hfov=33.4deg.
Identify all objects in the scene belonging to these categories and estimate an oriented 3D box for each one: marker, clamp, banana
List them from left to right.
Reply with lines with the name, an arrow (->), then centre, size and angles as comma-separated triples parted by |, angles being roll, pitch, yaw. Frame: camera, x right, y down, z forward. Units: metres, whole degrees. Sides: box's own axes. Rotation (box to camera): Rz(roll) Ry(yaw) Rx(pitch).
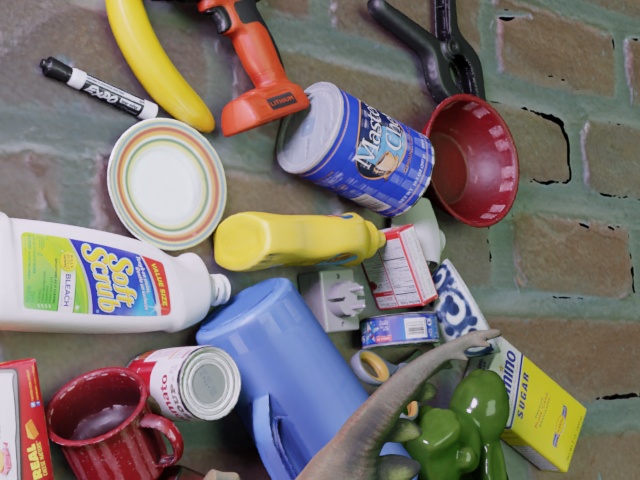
marker -> -0.209, -0.142, 1.008 | 0.120, 0.020, 0.020 | 23, 68, -35
banana -> -0.163, -0.189, 1.042 | 0.069, 0.037, 0.198 | -30, 101, -38
clamp -> 0.154, -0.242, 1.309 | 0.164, 0.036, 0.210 | -48, 114, -34

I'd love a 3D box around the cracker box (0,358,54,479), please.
cracker box -> -0.318, 0.190, 0.827 | 0.213, 0.072, 0.164 | -8, 87, -39

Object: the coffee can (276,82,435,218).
coffee can -> 0.039, -0.095, 1.147 | 0.140, 0.103, 0.103 | 24, 68, -34

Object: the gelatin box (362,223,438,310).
gelatin box -> 0.085, 0.031, 1.181 | 0.030, 0.073, 0.089 | -26, 99, -39

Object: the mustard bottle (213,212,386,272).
mustard bottle -> -0.007, 0.001, 1.096 | 0.191, 0.096, 0.058 | -1, 81, -40

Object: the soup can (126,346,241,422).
soup can -> -0.127, 0.132, 0.972 | 0.068, 0.102, 0.068 | 8, 78, -38

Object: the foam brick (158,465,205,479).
foam brick -> -0.133, 0.235, 0.966 | 0.053, 0.078, 0.051 | 30, 65, -29

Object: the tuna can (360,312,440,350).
tuna can -> 0.087, 0.100, 1.163 | 0.085, 0.086, 0.034 | 2, 79, -39

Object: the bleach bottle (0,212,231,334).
bleach bottle -> -0.190, 0.033, 0.966 | 0.250, 0.068, 0.102 | 4, 81, -41

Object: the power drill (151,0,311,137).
power drill -> -0.092, -0.203, 1.071 | 0.184, 0.057, 0.187 | -25, 98, -50

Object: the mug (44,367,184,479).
mug -> -0.170, 0.170, 0.917 | 0.093, 0.117, 0.081 | -66, 148, -49

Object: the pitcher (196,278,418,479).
pitcher -> -0.019, 0.166, 1.034 | 0.144, 0.149, 0.243 | -35, 101, -19

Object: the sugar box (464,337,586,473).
sugar box -> 0.248, 0.202, 1.302 | 0.176, 0.048, 0.093 | 40, 60, -28

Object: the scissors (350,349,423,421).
scissors -> 0.075, 0.131, 1.137 | 0.096, 0.016, 0.201 | 43, 17, -9

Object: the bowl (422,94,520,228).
bowl -> 0.166, -0.091, 1.281 | 0.161, 0.055, 0.162 | 8, 77, -38
